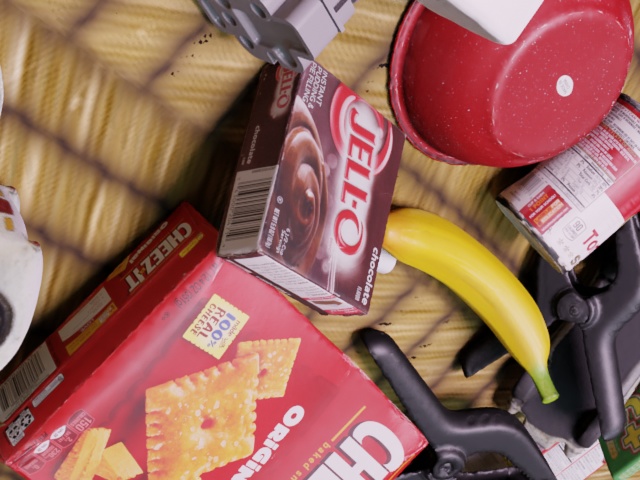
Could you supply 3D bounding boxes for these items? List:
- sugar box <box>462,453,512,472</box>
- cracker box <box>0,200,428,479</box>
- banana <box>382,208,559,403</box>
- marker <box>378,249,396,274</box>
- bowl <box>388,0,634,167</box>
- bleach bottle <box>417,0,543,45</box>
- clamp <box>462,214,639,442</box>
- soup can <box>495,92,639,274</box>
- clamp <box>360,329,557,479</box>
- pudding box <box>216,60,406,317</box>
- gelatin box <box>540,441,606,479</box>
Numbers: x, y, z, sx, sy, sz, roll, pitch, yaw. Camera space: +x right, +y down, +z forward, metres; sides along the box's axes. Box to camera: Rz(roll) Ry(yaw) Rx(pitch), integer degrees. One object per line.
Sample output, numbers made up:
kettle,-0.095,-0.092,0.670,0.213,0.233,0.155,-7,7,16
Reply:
sugar box,0.127,0.247,0.890,0.093,0.048,0.176,-28,137,-10
cracker box,-0.059,0.108,0.620,0.164,0.072,0.213,-45,124,-3
banana,0.098,0.028,0.684,0.037,0.069,0.197,-38,122,18
marker,-0.004,0.001,0.638,0.120,0.020,0.020,14,117,-37
bowl,0.122,-0.099,0.608,0.162,0.055,0.162,-16,131,-19
bleach bottle,0.125,-0.218,0.500,0.068,0.103,0.251,29,100,-32
clamp,0.168,0.047,0.741,0.039,0.120,0.171,-34,136,-71
soup can,0.170,-0.036,0.676,0.102,0.069,0.068,-42,134,5
clamp,0.085,0.145,0.766,0.209,0.036,0.165,11,119,-18
pudding box,-0.002,-0.027,0.564,0.089,0.039,0.113,31,65,-42
gelatin box,0.212,0.166,0.886,0.089,0.030,0.073,-38,133,2
